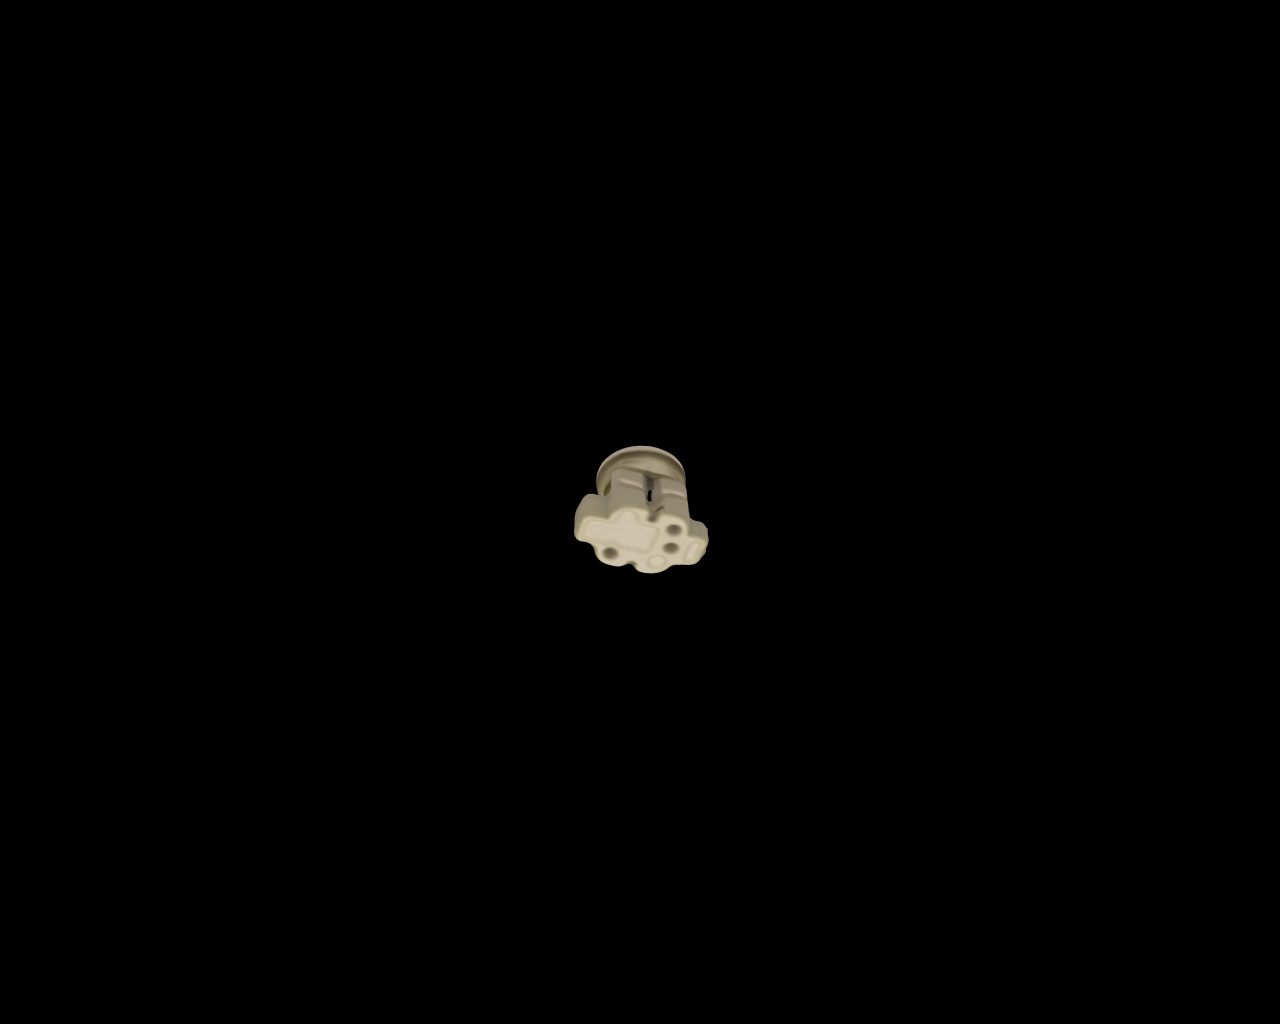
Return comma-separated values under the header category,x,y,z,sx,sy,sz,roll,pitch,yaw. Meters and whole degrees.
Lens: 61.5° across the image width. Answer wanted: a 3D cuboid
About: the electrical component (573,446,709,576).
category,x,y,z,sx,sy,sz,roll,pitch,yaw
electrical component,0.001,-0.003,0.650,0.078,0.057,0.057,13,-47,-12
